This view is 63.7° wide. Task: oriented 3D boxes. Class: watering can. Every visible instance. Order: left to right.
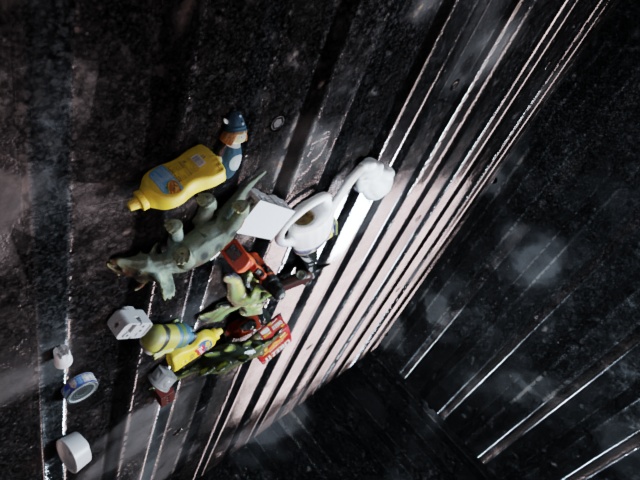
[{"bbox_3d":[0.005,-0.079,1.569,0.351,0.105,0.219,-37,158,-19],"label":"watering can"}]

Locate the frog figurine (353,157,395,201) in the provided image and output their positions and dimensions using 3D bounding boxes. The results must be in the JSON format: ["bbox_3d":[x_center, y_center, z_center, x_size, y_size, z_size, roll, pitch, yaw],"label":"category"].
[{"bbox_3d":[0.176,-0.201,1.647,0.138,0.124,0.157,-20,164,-9],"label":"frog figurine"}]

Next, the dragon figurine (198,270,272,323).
[{"bbox_3d":[-0.264,0.188,1.578,0.241,0.124,0.407,-41,158,10],"label":"dragon figurine"}]
